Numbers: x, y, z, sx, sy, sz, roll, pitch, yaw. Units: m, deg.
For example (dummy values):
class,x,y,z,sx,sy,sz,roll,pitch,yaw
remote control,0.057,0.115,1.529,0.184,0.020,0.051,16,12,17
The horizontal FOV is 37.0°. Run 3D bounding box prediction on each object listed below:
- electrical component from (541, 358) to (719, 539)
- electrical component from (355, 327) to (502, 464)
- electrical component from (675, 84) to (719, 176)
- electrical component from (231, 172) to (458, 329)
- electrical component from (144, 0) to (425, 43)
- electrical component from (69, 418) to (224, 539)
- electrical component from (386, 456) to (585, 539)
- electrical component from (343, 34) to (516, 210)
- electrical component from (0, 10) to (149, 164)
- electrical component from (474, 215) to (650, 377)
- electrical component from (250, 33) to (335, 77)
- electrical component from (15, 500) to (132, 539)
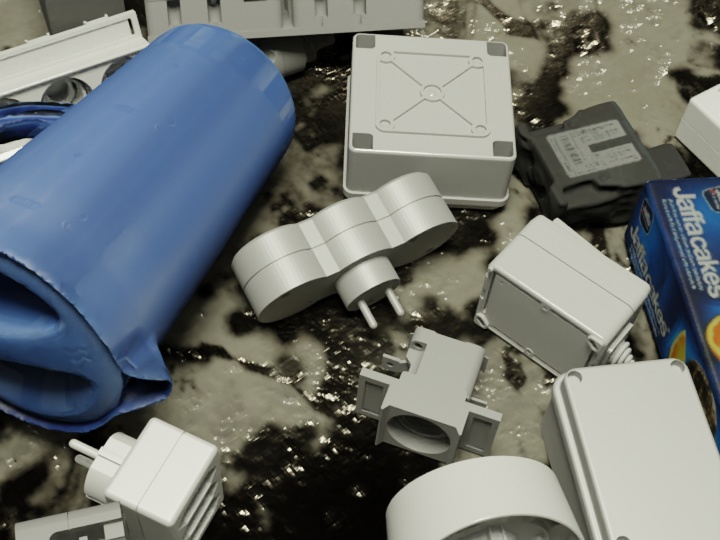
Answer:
class,x,y,z,sx,sy,sz,roll,pitch,yaw
electrical component,0.150,0.109,0.580,0.078,0.057,0.113,-5,56,-7
electrical component,0.041,0.070,0.609,0.081,0.042,0.063,18,54,8
electrical component,0.261,-0.103,0.722,0.047,0.076,0.065,-27,61,-21
electrical component,0.000,0.000,0.648,0.138,0.052,0.073,-24,73,-19
electrical component,-0.056,-0.206,0.754,0.186,0.060,0.105,-5,26,-7
electrical component,-0.116,0.109,0.557,0.077,0.065,0.047,23,57,11
electrical component,0.061,0.138,0.533,0.099,0.099,0.064,-6,50,-8
electrical component,0.045,-0.099,0.717,0.109,0.056,0.108,3,55,-2
electrical component,-0.200,-0.119,0.709,0.121,0.078,0.063,-23,38,-19
electrical component,0.126,0.021,0.636,0.096,0.061,0.061,36,60,19
electrical component,-0.047,-0.157,0.764,0.061,0.035,0.035,-23,60,-21
electrical component,-0.134,0.154,0.510,0.056,0.089,0.050,-10,57,-11
